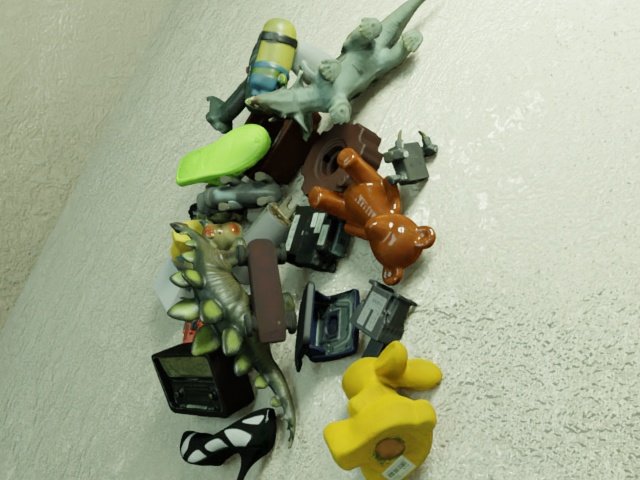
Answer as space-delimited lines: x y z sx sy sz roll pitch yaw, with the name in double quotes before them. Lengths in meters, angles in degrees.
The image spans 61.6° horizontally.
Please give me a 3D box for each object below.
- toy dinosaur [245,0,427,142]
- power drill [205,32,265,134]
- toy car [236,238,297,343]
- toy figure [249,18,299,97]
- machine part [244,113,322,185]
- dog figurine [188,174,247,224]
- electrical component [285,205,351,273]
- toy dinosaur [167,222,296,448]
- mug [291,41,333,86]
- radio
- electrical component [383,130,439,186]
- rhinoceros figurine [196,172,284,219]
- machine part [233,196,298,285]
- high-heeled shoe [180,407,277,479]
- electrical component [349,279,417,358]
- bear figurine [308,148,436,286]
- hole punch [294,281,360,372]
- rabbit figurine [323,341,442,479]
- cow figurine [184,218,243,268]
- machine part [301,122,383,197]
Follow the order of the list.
"toy dinosaur" 0.060 -0.321 1.003 0.405 0.131 0.192 -38 19 -7
"power drill" -0.170 -0.349 1.225 0.207 0.086 0.232 -28 50 30
"toy car" -0.093 0.086 0.921 0.053 0.089 0.202 111 152 -54
"toy figure" -0.093 -0.351 1.077 0.089 0.082 0.180 151 137 -83
"machine part" -0.096 -0.225 1.188 0.201 0.087 0.202 -56 35 13
"dog figurine" -0.244 -0.059 1.287 0.190 0.121 0.172 -58 31 34
"electrical component" -0.002 -0.003 0.964 0.134 0.058 0.115 7 78 53
"toy dinosaur" -0.150 0.137 0.954 0.472 0.198 0.105 49 126 19
"mug" -0.025 -0.372 1.153 0.081 0.107 0.110 -45 32 33
"radio" -0.230 0.267 1.039 0.230 0.073 0.131 -15 94 48
"electrical component" 0.140 -0.127 0.829 0.045 0.102 0.078 -23 78 48
"rhinoceros figurine" -0.173 -0.092 1.128 0.190 0.112 0.073 -8 87 14
"machine part" -0.121 0.010 1.092 0.243 0.079 0.079 -49 39 21
"high-heeled shoe" -0.171 0.340 0.966 0.249 0.086 0.145 8 74 49
"electrical component" 0.083 0.126 0.792 0.075 0.047 0.119 33 96 55
"bear figurine" 0.078 -0.033 0.824 0.120 0.132 0.196 -50 33 21
"hole punch" 0.009 0.135 0.864 0.115 0.092 0.142 118 156 -63
"rabbit figurine" 0.075 0.207 0.704 0.162 0.122 0.173 -55 18 10
"cow figurine" -0.232 0.020 1.178 0.195 0.127 0.085 -38 52 38
"machine part" 0.035 -0.139 0.997 0.179 0.056 0.179 -30 47 39
